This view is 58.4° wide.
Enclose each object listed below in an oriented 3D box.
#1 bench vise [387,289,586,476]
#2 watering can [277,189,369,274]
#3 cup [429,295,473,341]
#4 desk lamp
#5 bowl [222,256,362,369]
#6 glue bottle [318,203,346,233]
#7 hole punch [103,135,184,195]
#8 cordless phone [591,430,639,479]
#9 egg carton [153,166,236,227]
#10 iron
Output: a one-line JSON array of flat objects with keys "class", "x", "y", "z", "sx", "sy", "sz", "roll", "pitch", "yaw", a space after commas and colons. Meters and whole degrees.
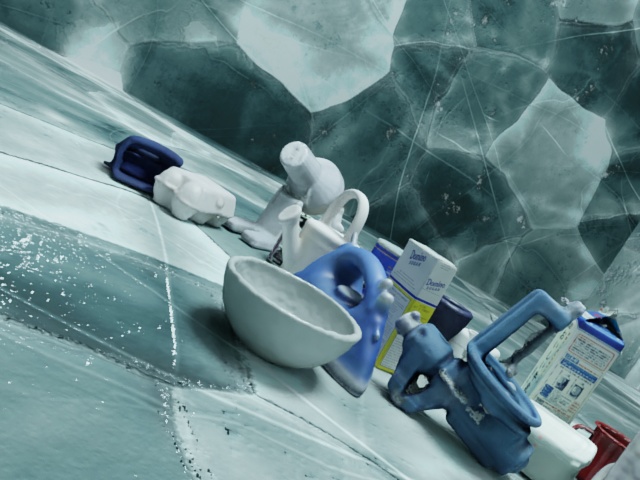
[{"class": "bench vise", "x": 0.192, "y": 0.135, "z": 0.674, "sx": 0.207, "sy": 0.219, "sz": 0.121, "roll": 31, "pitch": 8, "yaw": 5}, {"class": "watering can", "x": 0.009, "y": 0.004, "z": 0.912, "sx": 0.100, "sy": 0.194, "sz": 0.174, "roll": 36, "pitch": 10, "yaw": 37}, {"class": "cup", "x": 0.247, "y": 0.165, "z": 1.140, "sx": 0.091, "sy": 0.095, "sz": 0.118, "roll": 36, "pitch": 10, "yaw": 35}, {"class": "desk lamp", "x": -0.059, "y": -0.085, "z": 1.144, "sx": 0.117, "sy": 0.213, "sz": 0.204, "roll": 34, "pitch": 9, "yaw": 24}, {"class": "bowl", "x": -0.042, "y": 0.090, "z": 0.626, "sx": 0.167, "sy": 0.074, "sz": 0.167, "roll": 30, "pitch": 8, "yaw": -4}, {"class": "glue bottle", "x": 0.010, "y": -0.014, "z": 1.105, "sx": 0.078, "sy": 0.173, "sz": 0.037, "roll": 30, "pitch": 8, "yaw": 1}, {"class": "hole punch", "x": -0.310, "y": -0.140, "z": 1.012, "sx": 0.109, "sy": 0.091, "sz": 0.100, "roll": 25, "pitch": 9, "yaw": -33}, {"class": "cordless phone", "x": 0.381, "y": 0.276, "z": 0.612, "sx": 0.147, "sy": 0.185, "sz": 0.094, "roll": 36, "pitch": 9, "yaw": 34}, {"class": "egg carton", "x": -0.219, "y": -0.074, "z": 1.014, "sx": 0.107, "sy": 0.069, "sz": 0.151, "roll": 34, "pitch": 8, "yaw": 22}, {"class": "iron", "x": 0.045, "y": 0.081, "z": 0.756, "sx": 0.119, "sy": 0.141, "sz": 0.257, "roll": 27, "pitch": 8, "yaw": -21}]
